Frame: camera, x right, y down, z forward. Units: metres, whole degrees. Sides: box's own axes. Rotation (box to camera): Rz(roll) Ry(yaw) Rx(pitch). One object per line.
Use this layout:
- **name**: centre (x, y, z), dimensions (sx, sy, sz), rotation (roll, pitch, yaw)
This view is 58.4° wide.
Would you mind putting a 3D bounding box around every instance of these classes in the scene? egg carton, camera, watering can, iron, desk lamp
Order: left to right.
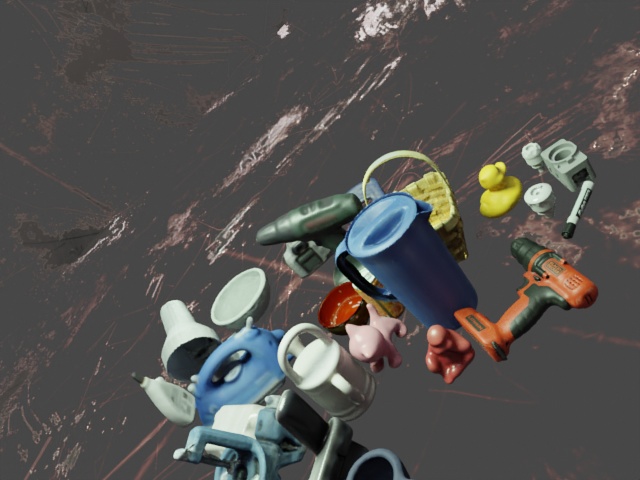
- **desk lamp**: centre (-0.252, 0.230, 1.229), dimensions (0.118, 0.214, 0.202), rotation (-42, 30, 1)
- **iron**: centre (-0.180, 0.272, 1.161), dimensions (0.258, 0.142, 0.118), rotation (-42, 30, 1)
- **egg carton**: centre (-0.149, 0.366, 1.076), dimensions (0.150, 0.070, 0.107), rotation (-16, 39, 38)
- **camera**: centre (-0.033, -0.005, 1.386), dimensions (0.143, 0.101, 0.136), rotation (-40, 30, 5)
- **watering can**: centre (-0.003, 0.216, 0.969), dimensions (0.172, 0.194, 0.101), rotation (-8, 44, 45)

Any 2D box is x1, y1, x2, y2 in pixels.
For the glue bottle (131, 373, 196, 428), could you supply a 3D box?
- **glue bottle**: centre (-0.340, 0.334, 1.239), dimensions (0.037, 0.173, 0.078), rotation (-33, 31, 17)

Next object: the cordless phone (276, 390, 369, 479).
- **cordless phone**: centre (-0.021, 0.322, 0.861), dimensions (0.094, 0.185, 0.147), rotation (-17, 38, 37)

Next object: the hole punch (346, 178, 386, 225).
- **hole punch**: centre (0.113, -0.074, 1.312), dimensions (0.108, 0.091, 0.101), rotation (-36, 30, 12)

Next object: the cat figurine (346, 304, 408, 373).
- **cat figurine**: centre (0.091, 0.169, 0.994), dimensions (0.067, 0.118, 0.128), rotation (-21, 36, 33)

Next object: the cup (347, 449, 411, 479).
- **cup**: centre (0.105, 0.345, 0.772), dimensions (0.117, 0.095, 0.092), rotation (-15, 40, 40)

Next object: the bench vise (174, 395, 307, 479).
- **bench vise**: centre (-0.134, 0.342, 0.936), dimensions (0.121, 0.220, 0.207), rotation (-25, 34, 28)

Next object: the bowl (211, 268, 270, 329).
- **bowl**: centre (-0.176, 0.154, 1.378), dimensions (0.167, 0.075, 0.167), rotation (-30, 32, 21)

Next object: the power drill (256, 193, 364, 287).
- **power drill**: centre (0.011, 0.004, 1.212), dimensions (0.229, 0.209, 0.075), rotation (-31, 32, 19)

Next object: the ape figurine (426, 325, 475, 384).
- **ape figurine**: centre (0.196, 0.168, 0.896), dimensions (0.077, 0.092, 0.076), rotation (-20, 37, 34)

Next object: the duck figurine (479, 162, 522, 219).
- **duck figurine**: centre (0.331, -0.100, 1.090), dimensions (0.077, 0.086, 0.105), rotation (9, 57, 54)
